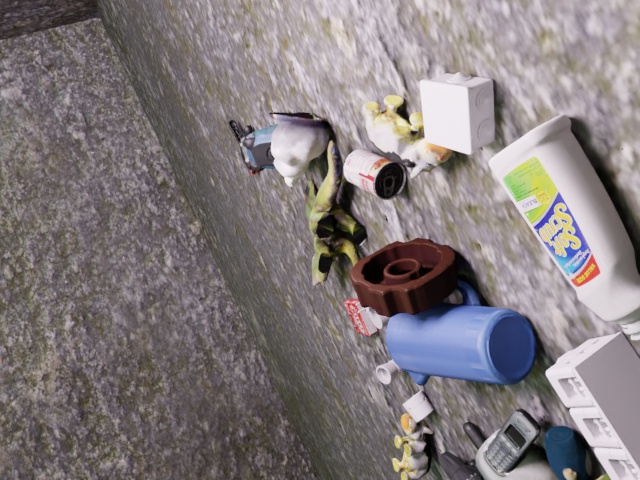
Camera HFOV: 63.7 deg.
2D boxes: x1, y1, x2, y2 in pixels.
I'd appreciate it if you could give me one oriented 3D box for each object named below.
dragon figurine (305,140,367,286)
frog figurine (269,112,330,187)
[{"bbox_3d":[0.004,-0.059,1.168,0.247,0.123,0.402,-133,36,-56],"label":"dragon figurine"},{"bbox_3d":[-0.046,-0.181,1.072,0.123,0.139,0.157,16,113,26],"label":"frog figurine"}]
